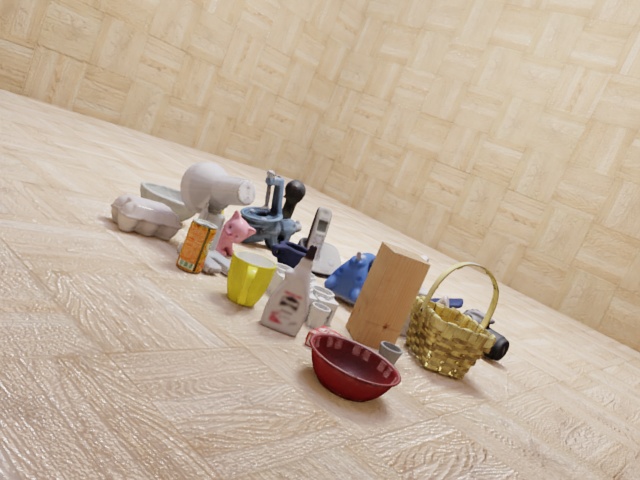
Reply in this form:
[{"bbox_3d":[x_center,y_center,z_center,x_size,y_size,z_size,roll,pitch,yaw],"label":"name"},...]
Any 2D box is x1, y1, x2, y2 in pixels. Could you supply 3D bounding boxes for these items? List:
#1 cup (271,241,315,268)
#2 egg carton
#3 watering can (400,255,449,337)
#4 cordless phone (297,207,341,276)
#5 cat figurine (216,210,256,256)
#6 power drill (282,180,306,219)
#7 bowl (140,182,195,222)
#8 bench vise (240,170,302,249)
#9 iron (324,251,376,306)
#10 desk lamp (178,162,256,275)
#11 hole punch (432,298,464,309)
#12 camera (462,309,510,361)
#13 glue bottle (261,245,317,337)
[{"bbox_3d":[-0.079,0.058,1.373,0.118,0.095,0.091,14,13,-44],"label":"cup"},{"bbox_3d":[-0.398,-0.052,1.313,0.151,0.069,0.107,15,12,-41],"label":"egg carton"},{"bbox_3d":[0.227,0.131,1.388,0.173,0.194,0.101,22,9,-3],"label":"watering can"},{"bbox_3d":[0.015,0.006,1.611,0.148,0.185,0.093,14,13,-42],"label":"cordless phone"},{"bbox_3d":[-0.226,-0.024,1.412,0.127,0.118,0.067,27,10,26],"label":"cat figurine"},{"bbox_3d":[-0.102,-0.097,1.835,0.075,0.208,0.229,22,9,-3],"label":"power drill"},{"bbox_3d":[-0.400,-0.090,1.506,0.167,0.075,0.167,22,9,-4],"label":"bowl"},{"bbox_3d":[-0.138,-0.085,1.648,0.121,0.220,0.208,29,11,32],"label":"bench vise"},{"bbox_3d":[0.112,0.092,1.496,0.118,0.141,0.259,26,10,20],"label":"iron"},{"bbox_3d":[-0.232,-0.055,1.282,0.202,0.213,0.118,30,12,38],"label":"desk lamp"},{"bbox_3d":[0.351,0.195,1.639,0.101,0.091,0.109,25,10,12],"label":"hole punch"},{"bbox_3d":[0.413,0.244,1.479,0.136,0.101,0.144,31,12,40],"label":"camera"},{"bbox_3d":[-0.045,0.088,1.052,0.078,0.173,0.037,21,9,-9],"label":"glue bottle"}]
